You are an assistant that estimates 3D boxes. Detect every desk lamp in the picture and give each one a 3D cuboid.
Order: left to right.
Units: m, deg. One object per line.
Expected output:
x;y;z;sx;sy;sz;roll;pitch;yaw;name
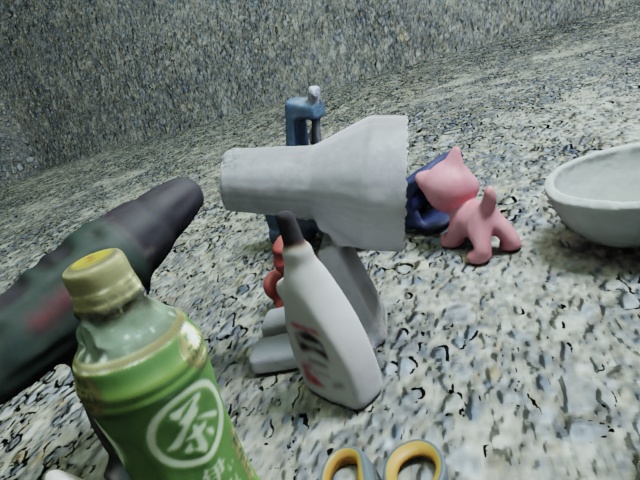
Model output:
0.005;0.002;0.534;0.203;0.214;0.118;-13;22;12;desk lamp

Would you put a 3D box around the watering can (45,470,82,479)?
-0.172;0.182;0.255;0.100;0.194;0.173;-8;23;23;watering can

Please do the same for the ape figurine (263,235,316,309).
-0.028;0.035;0.649;0.076;0.092;0.077;-33;26;-34;ape figurine

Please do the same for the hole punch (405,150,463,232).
0.137;-0.068;0.774;0.109;0.091;0.100;-34;26;-35;hole punch

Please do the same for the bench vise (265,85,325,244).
-0.029;-0.087;0.775;0.207;0.220;0.121;-9;23;21;bench vise

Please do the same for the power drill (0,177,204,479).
-0.158;0.082;0.472;0.075;0.209;0.230;4;30;44;power drill

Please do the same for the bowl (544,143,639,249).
0.318;-0.038;0.577;0.167;0.075;0.167;-15;21;6;bowl

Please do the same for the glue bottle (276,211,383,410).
-0.004;0.055;0.466;0.077;0.173;0.037;5;31;45;glue bottle

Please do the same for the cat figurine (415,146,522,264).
0.166;-0.048;0.663;0.067;0.118;0.127;-23;22;-13;cat figurine
